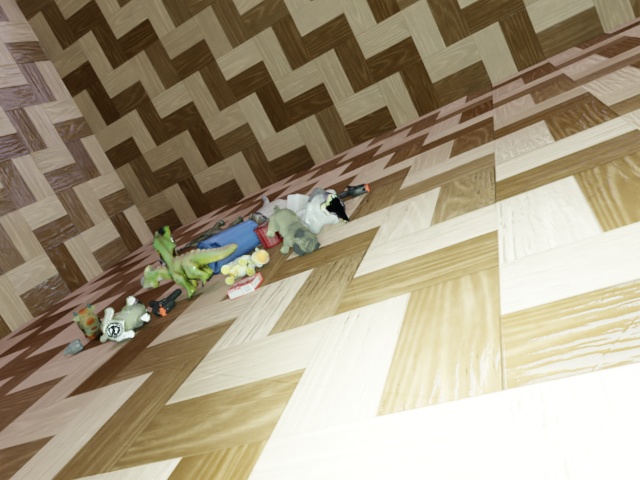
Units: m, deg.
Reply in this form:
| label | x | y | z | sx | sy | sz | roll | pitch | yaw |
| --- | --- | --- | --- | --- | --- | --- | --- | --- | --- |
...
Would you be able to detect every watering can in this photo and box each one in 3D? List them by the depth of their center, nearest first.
| label | x | y | z | sx | sy | sz | roll | pitch | yaw |
| --- | --- | --- | --- | --- | --- | --- | --- | --- | --- |
| watering can | -0.211 | -0.115 | 2.197 | 0.227 | 0.102 | 0.349 | -33 | 31 | -31 |

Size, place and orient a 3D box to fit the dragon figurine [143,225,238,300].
| label | x | y | z | sx | sy | sz | roll | pitch | yaw |
| --- | --- | --- | --- | --- | --- | --- | --- | --- | --- |
| dragon figurine | -0.462 | 0.056 | 1.719 | 0.404 | 0.242 | 0.124 | -43 | 6 | 28 |

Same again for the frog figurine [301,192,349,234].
| label | x | y | z | sx | sy | sz | roll | pitch | yaw |
| --- | --- | --- | --- | --- | --- | --- | --- | --- | --- |
| frog figurine | 0.005 | -0.087 | 1.725 | 0.137 | 0.124 | 0.157 | 5 | -21 | -38 |
